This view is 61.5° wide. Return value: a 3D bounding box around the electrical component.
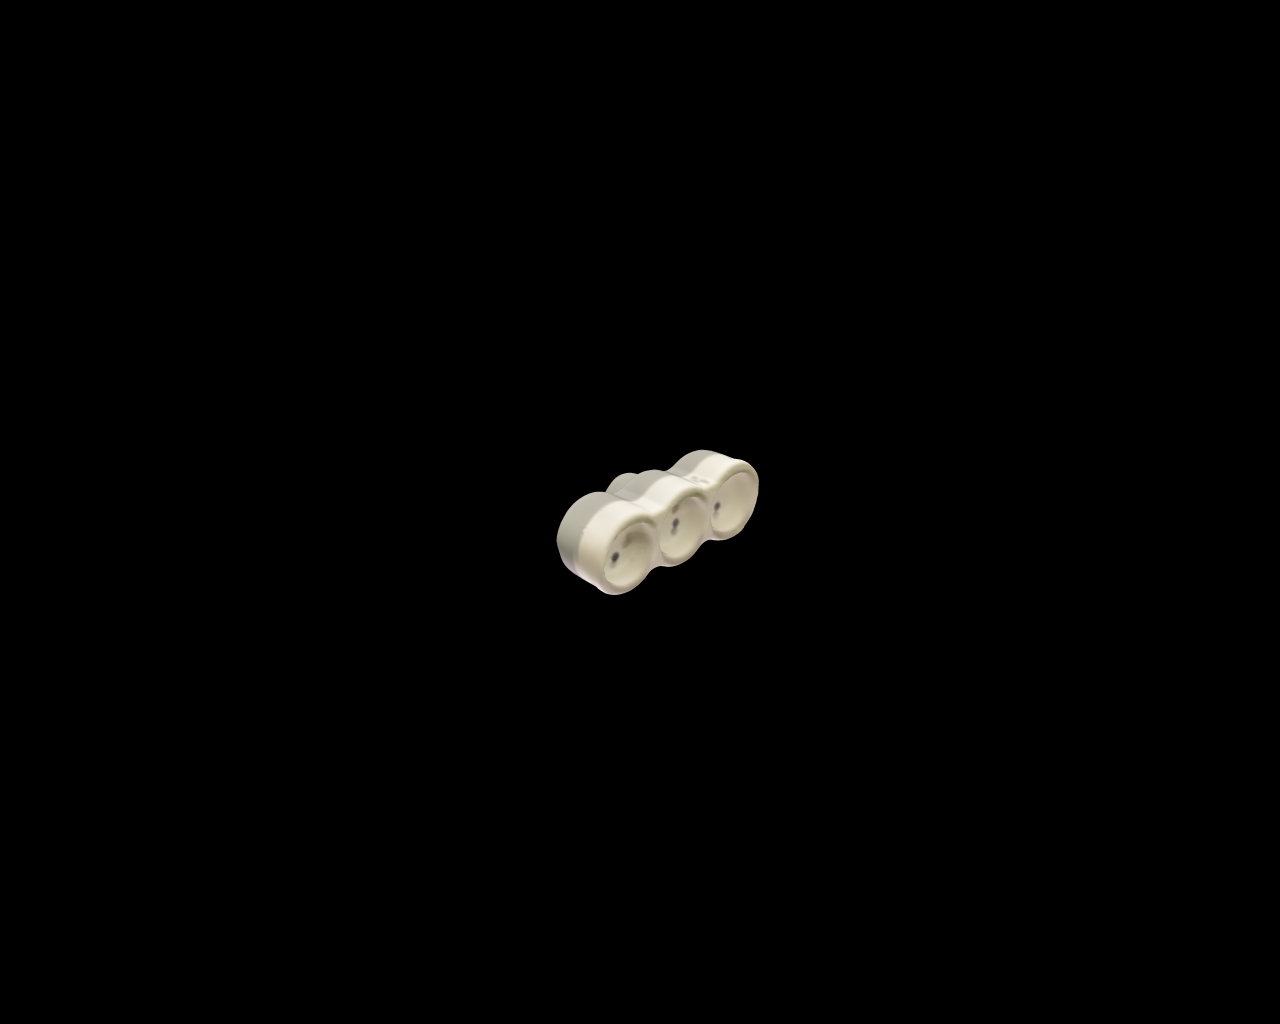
[{"bbox_3d":[0.001,-0.003,0.650,0.138,0.052,0.074,-25,37,-38],"label":"electrical component"}]
